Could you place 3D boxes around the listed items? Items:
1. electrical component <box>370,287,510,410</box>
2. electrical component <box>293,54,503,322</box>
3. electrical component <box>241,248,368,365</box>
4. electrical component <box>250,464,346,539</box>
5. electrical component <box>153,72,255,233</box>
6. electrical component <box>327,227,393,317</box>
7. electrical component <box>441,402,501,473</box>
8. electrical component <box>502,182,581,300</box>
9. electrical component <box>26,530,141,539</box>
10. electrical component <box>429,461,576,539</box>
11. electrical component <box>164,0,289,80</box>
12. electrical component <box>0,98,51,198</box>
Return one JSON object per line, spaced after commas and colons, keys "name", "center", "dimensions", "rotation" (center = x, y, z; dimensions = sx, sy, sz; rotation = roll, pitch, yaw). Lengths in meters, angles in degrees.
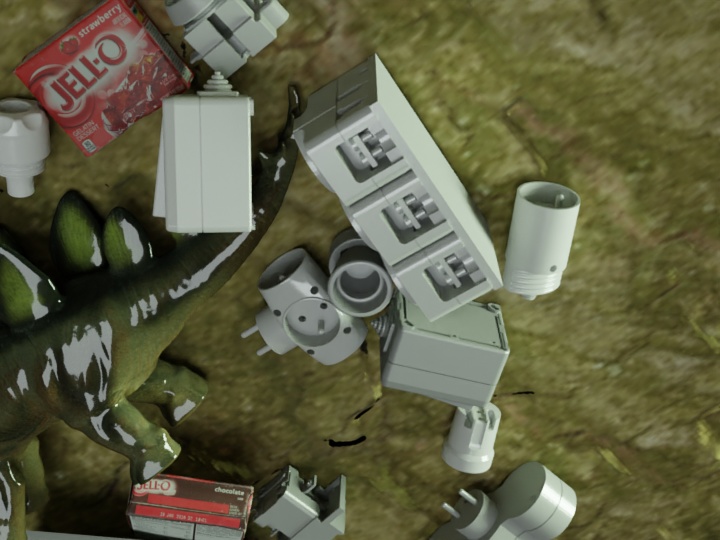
{"name": "electrical component", "center": [0.052, 0.056, 0.778], "dimensions": [0.096, 0.061, 0.061], "rotation": [13, 119, -8]}
{"name": "electrical component", "center": [0.025, -0.051, 0.701], "dimensions": [0.062, 0.089, 0.150], "rotation": [-29, 116, 15]}
{"name": "electrical component", "center": [-0.048, 0.036, 0.775], "dimensions": [0.079, 0.044, 0.077], "rotation": [-31, 115, 16]}
{"name": "electrical component", "center": [-0.050, 0.195, 0.869], "dimensions": [0.064, 0.042, 0.081], "rotation": [39, 111, -17]}
{"name": "electrical component", "center": [-0.096, -0.073, 0.663], "dimensions": [0.061, 0.061, 0.096], "rotation": [-1, 101, -7]}
{"name": "electrical component", "center": [0.000, 0.000, 0.749], "dimensions": [0.045, 0.055, 0.045], "rotation": [0, 120, 0]}
{"name": "electrical component", "center": [0.087, 0.127, 0.832], "dimensions": [0.040, 0.040, 0.046], "rotation": [10, 113, -6]}
{"name": "electrical component", "center": [0.124, -0.016, 0.748], "dimensions": [0.043, 0.043, 0.081], "rotation": [5, 120, -3]}
{"name": "electrical component", "center": [-0.182, 0.254, 0.861], "dimensions": [0.186, 0.060, 0.105], "rotation": [6, 157, -3]}
{"name": "electrical component", "center": [0.099, 0.202, 0.866], "dimensions": [0.074, 0.052, 0.138], "rotation": [39, 112, -20]}
{"name": "electrical component", "center": [-0.087, -0.157, 0.666], "dimensions": [0.066, 0.048, 0.055], "rotation": [-35, 122, 18]}
{"name": "electrical component", "center": [-0.226, -0.079, 0.710], "dimensions": [0.043, 0.043, 0.062], "rotation": [4, 121, -2]}
